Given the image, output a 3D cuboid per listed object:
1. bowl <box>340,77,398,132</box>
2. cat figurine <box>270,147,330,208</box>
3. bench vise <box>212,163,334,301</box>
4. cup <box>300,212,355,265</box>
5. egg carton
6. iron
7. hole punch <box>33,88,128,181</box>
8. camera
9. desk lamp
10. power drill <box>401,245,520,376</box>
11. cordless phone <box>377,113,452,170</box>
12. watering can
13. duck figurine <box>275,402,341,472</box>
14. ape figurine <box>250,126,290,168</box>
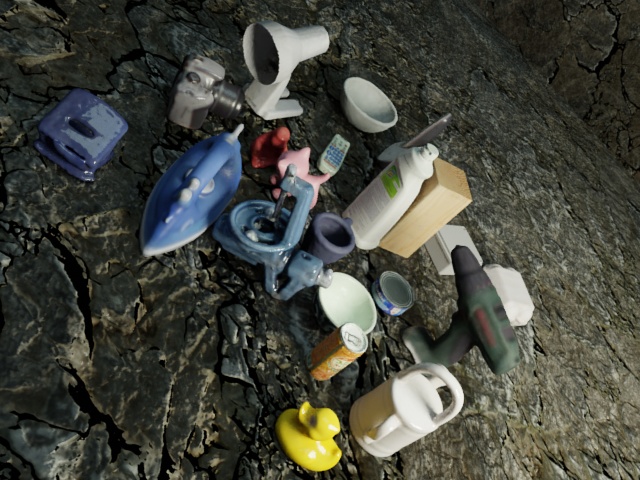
[{"bbox_3d":[0.111,-0.330,1.456,0.168,0.074,0.167,23,44,-23],"label":"bowl"},{"bbox_3d":[-0.040,-0.129,1.116,0.128,0.117,0.067,15,47,-30],"label":"cat figurine"},{"bbox_3d":[-0.049,-0.017,0.930,0.208,0.219,0.121,28,42,-18],"label":"bench vise"},{"bbox_3d":[0.010,0.004,1.059,0.091,0.094,0.118,46,39,4],"label":"cup"},{"bbox_3d":[0.428,0.127,1.325,0.107,0.069,0.150,13,48,-32],"label":"egg carton"},{"bbox_3d":[-0.198,-0.090,0.929,0.119,0.141,0.258,35,40,-10],"label":"iron"},{"bbox_3d":[-0.369,-0.164,0.890,0.109,0.091,0.101,36,40,-9],"label":"hole punch"},{"bbox_3d":[-0.216,-0.288,1.121,0.137,0.100,0.143,22,44,-25],"label":"camera"},{"bbox_3d":[-0.083,-0.366,1.214,0.204,0.213,0.118,-22,71,-48],"label":"desk lamp"},{"bbox_3d":[0.248,0.153,1.040,0.076,0.208,0.229,-11,63,-45],"label":"power drill"},{"bbox_3d":[0.235,-0.236,1.391,0.094,0.184,0.148,42,39,-1],"label":"cordless phone"},{"bbox_3d":[0.141,0.246,0.878,0.101,0.193,0.173,39,39,-5],"label":"watering can"},{"bbox_3d":[-0.004,0.274,0.816,0.104,0.086,0.078,45,39,1],"label":"duck figurine"},{"bbox_3d":[-0.093,-0.191,1.146,0.078,0.092,0.076,29,41,-17],"label":"ape figurine"}]
